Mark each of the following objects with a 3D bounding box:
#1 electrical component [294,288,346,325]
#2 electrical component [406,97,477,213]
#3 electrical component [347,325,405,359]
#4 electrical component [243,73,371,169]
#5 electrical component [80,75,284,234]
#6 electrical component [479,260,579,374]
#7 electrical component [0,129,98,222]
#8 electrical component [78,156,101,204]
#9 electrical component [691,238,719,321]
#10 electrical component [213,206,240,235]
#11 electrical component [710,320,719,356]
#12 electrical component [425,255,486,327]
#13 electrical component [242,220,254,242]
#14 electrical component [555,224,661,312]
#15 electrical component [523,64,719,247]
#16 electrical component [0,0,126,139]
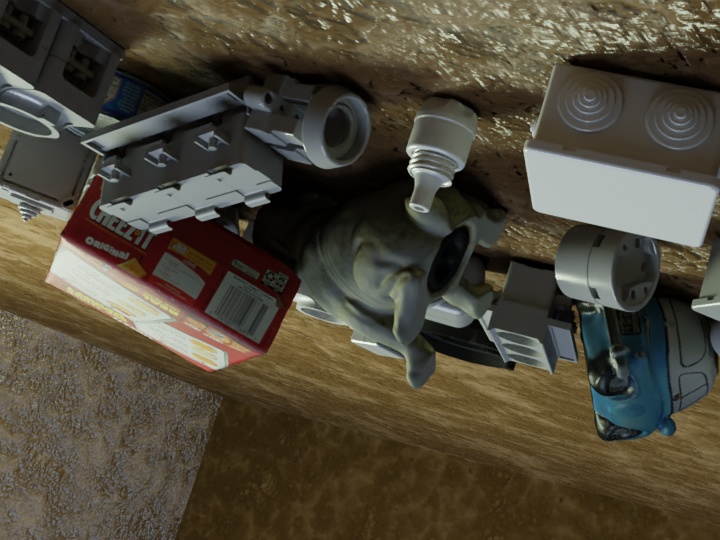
[{"bbox_3d":[-0.029,0.019,1.056,0.089,0.055,0.050,19,168,-5],"label":"electrical component"},{"bbox_3d":[0.041,-0.062,0.590,0.035,0.061,0.035,17,168,4],"label":"electrical component"},{"bbox_3d":[0.014,0.050,1.110,0.077,0.065,0.047,6,163,43],"label":"electrical component"},{"bbox_3d":[-0.027,-0.085,0.624,0.055,0.048,0.066,17,170,40],"label":"electrical component"},{"bbox_3d":[-0.106,-0.069,0.676,0.121,0.063,0.079,-13,153,31],"label":"electrical component"},{"bbox_3d":[0.143,0.040,0.891,0.079,0.063,0.121,14,167,18],"label":"electrical component"},{"bbox_3d":[-0.236,-0.080,0.814,0.062,0.096,0.061,21,168,-15],"label":"electrical component"},{"bbox_3d":[-0.229,-0.062,0.964,0.042,0.063,0.081,21,167,-19],"label":"electrical component"},{"bbox_3d":[0.262,0.011,0.634,0.100,0.048,0.100,21,167,-15],"label":"electrical component"},{"bbox_3d":[-0.151,-0.037,0.962,0.079,0.063,0.121,18,168,-1],"label":"electrical component"},{"bbox_3d":[0.280,0.043,0.768,0.040,0.040,0.078,17,168,1],"label":"electrical component"},{"bbox_3d":[0.054,0.008,0.896,0.095,0.053,0.059,16,168,9],"label":"electrical component"},{"bbox_3d":[-0.080,-0.015,1.007,0.055,0.048,0.066,21,170,23],"label":"electrical component"},{"bbox_3d":[0.161,-0.003,0.702,0.047,0.055,0.055,10,166,47],"label":"electrical component"},{"bbox_3d":[0.131,-0.055,0.523,0.100,0.048,0.099,14,168,16],"label":"electrical component"},{"bbox_3d":[-0.227,-0.138,0.628,0.089,0.061,0.150,9,165,34],"label":"electrical component"}]
